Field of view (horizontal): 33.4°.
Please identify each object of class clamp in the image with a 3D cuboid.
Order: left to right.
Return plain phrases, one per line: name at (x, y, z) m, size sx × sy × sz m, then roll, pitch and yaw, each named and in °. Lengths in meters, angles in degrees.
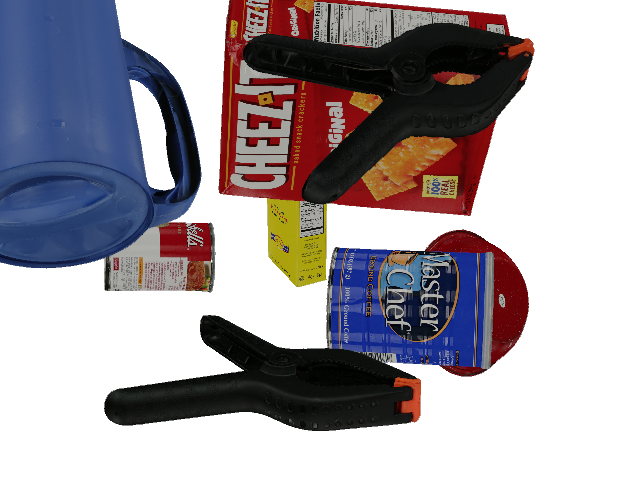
clamp at (-0.029, 0.097, 0.773) m, size 0.210 × 0.036 × 0.164 m, roll 3°, pitch 19°, yaw 12°
clamp at (0.047, -0.079, 0.620) m, size 0.171 × 0.120 × 0.039 m, roll -9°, pitch -26°, yaw -7°

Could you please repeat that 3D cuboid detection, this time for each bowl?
bowl at (0.175, 0.066, 1.152) m, size 0.161 × 0.162 × 0.055 m, roll 0°, pitch -6°, yaw -40°

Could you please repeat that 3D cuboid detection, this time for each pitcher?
pitcher at (-0.188, -0.111, 0.774) m, size 0.145 × 0.243 × 0.149 m, roll -21°, pitch -31°, yaw 17°

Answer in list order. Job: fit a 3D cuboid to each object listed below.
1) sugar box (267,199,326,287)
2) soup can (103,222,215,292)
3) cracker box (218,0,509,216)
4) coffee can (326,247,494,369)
sugar box at (-0.029, -0.045, 1.238) m, size 0.048 × 0.176 × 0.093 m, roll -13°, pitch 27°, yaw -22°
soup can at (-0.156, 0.016, 1.026) m, size 0.102 × 0.068 × 0.068 m, roll 1°, pitch 0°, yaw -12°
cracker box at (0.029, -0.103, 0.844) m, size 0.213 × 0.072 × 0.164 m, roll 4°, pitch -42°, yaw -3°
coffee can at (0.081, 0.059, 0.946) m, size 0.140 × 0.103 × 0.102 m, roll 2°, pitch 0°, yaw 8°
